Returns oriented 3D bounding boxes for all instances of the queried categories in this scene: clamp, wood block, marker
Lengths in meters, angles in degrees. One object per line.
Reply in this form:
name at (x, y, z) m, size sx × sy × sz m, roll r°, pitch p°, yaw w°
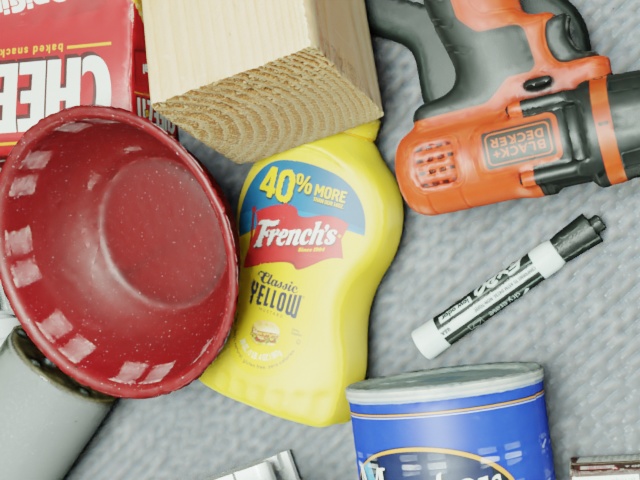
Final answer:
clamp at (0.089, -0.128, 0.582) m, size 0.165 × 0.036 × 0.210 m, roll -42°, pitch 74°, yaw 14°
wood block at (-0.037, -0.158, 0.566) m, size 0.091 × 0.090 × 0.206 m, roll -17°, pitch 67°, yaw 22°
marker at (0.103, 0.025, 0.584) m, size 0.121 × 0.020 × 0.020 m, roll -37°, pitch 79°, yaw 14°

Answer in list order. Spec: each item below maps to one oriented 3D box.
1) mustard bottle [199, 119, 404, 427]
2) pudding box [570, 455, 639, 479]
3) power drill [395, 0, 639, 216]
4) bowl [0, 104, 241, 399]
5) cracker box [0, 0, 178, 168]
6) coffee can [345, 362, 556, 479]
mustard bottle at (-0.004, 0.001, 0.599) m, size 0.096 × 0.058 × 0.191 m, roll 17°, pitch 94°, yaw 30°
pudding box at (0.178, 0.168, 0.548) m, size 0.090 × 0.039 × 0.113 m, roll -7°, pitch 89°, yaw 17°
power drill at (0.113, -0.115, 0.520) m, size 0.185 × 0.057 × 0.187 m, roll -12°, pitch 83°, yaw 19°
bowl at (-0.102, 0.003, 0.588) m, size 0.162 × 0.055 × 0.162 m, roll 8°, pitch 107°, yaw 26°
cracker box at (-0.176, -0.155, 0.651) m, size 0.164 × 0.072 × 0.214 m, roll -2°, pitch 89°, yaw 17°
coffee can at (0.072, 0.139, 0.549) m, size 0.103 × 0.102 × 0.140 m, roll -8°, pitch 87°, yaw 18°
